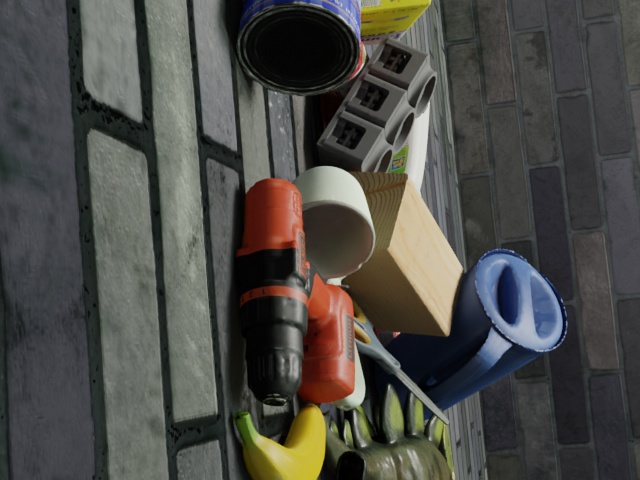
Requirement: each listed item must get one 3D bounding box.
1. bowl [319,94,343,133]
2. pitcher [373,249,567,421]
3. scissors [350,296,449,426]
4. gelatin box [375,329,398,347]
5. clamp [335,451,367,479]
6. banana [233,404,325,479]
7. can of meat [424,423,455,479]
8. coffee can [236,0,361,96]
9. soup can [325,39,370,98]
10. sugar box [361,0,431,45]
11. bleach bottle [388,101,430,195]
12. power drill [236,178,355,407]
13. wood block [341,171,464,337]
[{"bbox_3d":[0.042,-0.142,1.262,0.162,0.055,0.162,-6,90,-79],"label":"bowl"},{"bbox_3d":[0.166,0.131,1.284,0.149,0.243,0.145,4,56,-35],"label":"pitcher"},{"bbox_3d":[0.065,0.114,1.122,0.201,0.016,0.096,41,20,-31],"label":"scissors"},{"bbox_3d":[0.097,0.131,1.437,0.073,0.030,0.089,-79,159,-54],"label":"gelatin box"},{"bbox_3d":[0.009,0.287,0.860,0.164,0.036,0.210,-50,138,-48],"label":"clamp"},{"bbox_3d":[-0.022,0.166,0.839,0.197,0.037,0.069,30,56,-75],"label":"banana"},{"bbox_3d":[0.124,0.283,1.357,0.057,0.084,0.102,-67,148,-68],"label":"can of meat"},{"bbox_3d":[-0.015,-0.208,0.910,0.103,0.103,0.140,69,19,-51],"label":"coffee can"},{"bbox_3d":[0.014,-0.195,1.124,0.102,0.068,0.068,39,46,-74],"label":"soup can"},{"bbox_3d":[0.057,-0.252,1.179,0.176,0.093,0.048,144,-61,-83],"label":"sugar box"},{"bbox_3d":[0.089,-0.112,1.408,0.068,0.103,0.250,54,37,-51],"label":"bleach bottle"},{"bbox_3d":[-0.017,0.068,0.864,0.187,0.057,0.184,63,23,-59],"label":"power drill"},{"bbox_3d":[0.076,0.019,1.139,0.206,0.091,0.090,52,49,-52],"label":"wood block"}]
